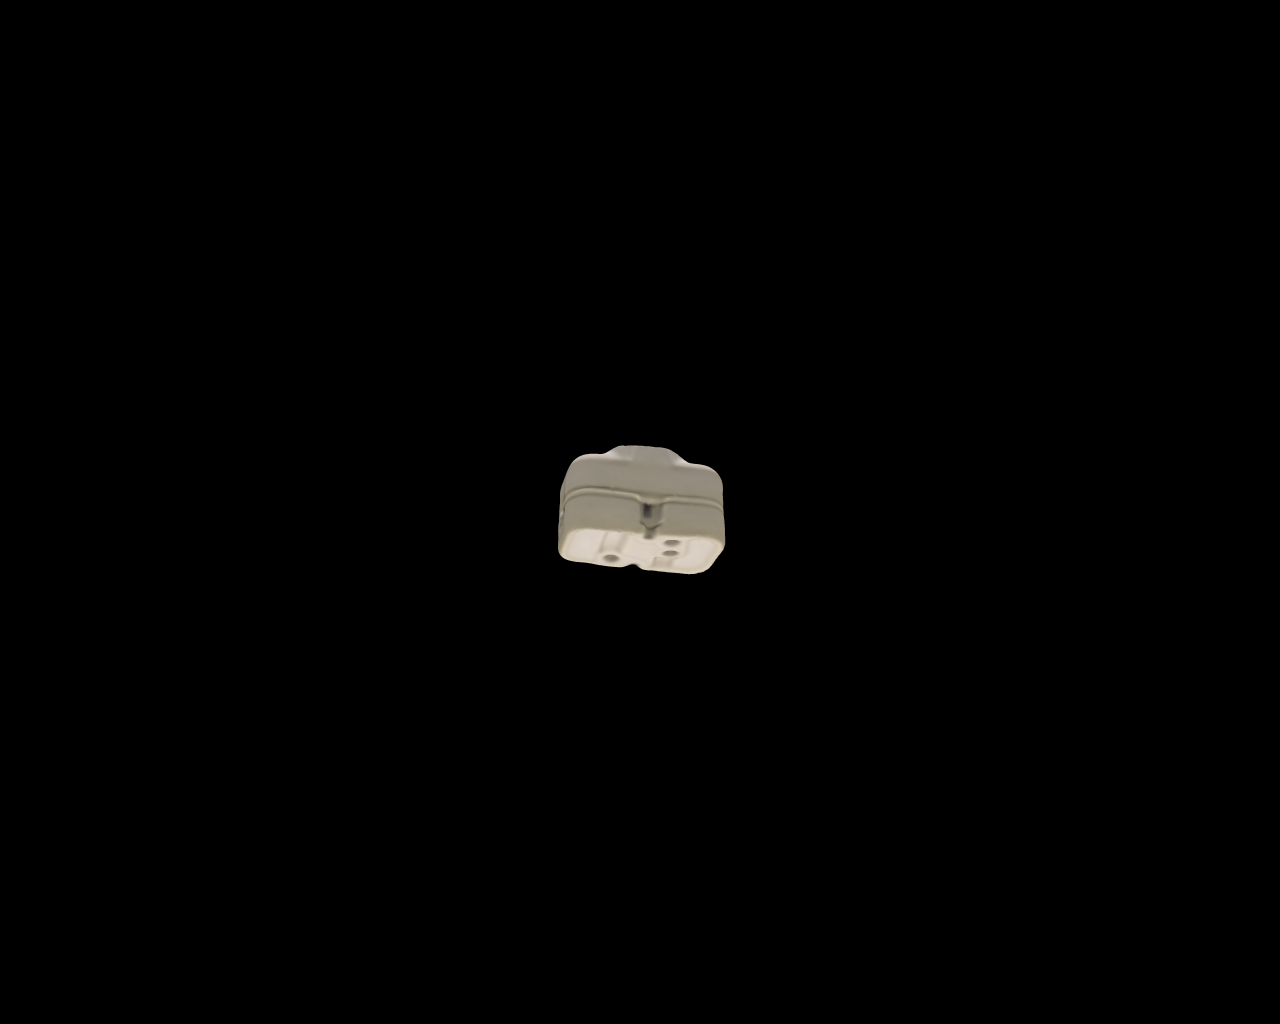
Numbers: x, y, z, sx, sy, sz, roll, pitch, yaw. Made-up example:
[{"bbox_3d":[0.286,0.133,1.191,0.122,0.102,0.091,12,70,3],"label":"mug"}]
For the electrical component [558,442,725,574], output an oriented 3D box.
[{"bbox_3d":[0.001,-0.003,0.650,0.095,0.059,0.053,6,-28,-12],"label":"electrical component"}]
